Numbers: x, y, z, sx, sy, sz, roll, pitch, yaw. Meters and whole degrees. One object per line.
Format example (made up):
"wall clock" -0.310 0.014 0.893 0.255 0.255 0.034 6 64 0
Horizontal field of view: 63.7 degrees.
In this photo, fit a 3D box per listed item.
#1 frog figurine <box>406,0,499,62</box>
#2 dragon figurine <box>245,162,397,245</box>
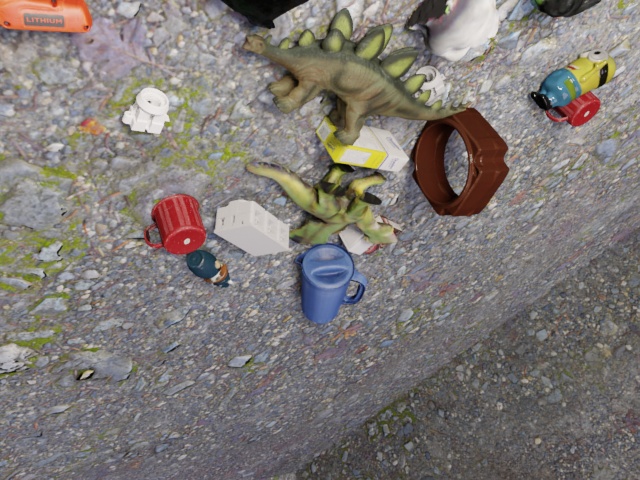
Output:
"frog figurine" 0.249 -0.365 0.869 0.159 0.125 0.136 14 110 -32
"dragon figurine" 0.003 -0.057 1.129 0.409 0.125 0.237 10 137 -22
